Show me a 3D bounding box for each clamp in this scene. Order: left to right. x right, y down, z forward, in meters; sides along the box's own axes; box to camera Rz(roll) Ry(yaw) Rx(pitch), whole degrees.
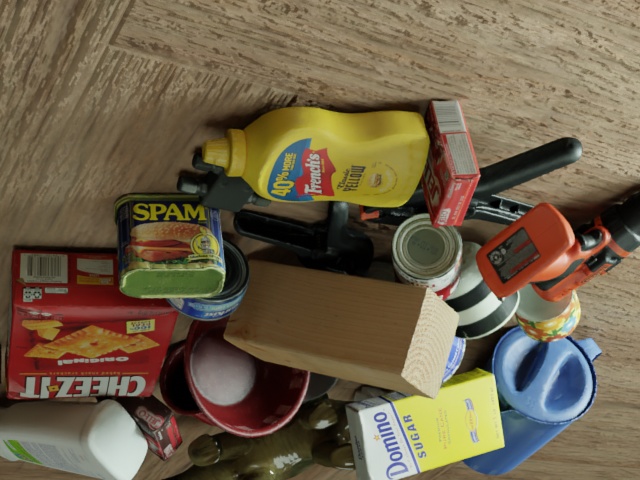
[{"bbox_3d":[-0.007,0.001,1.067,0.120,0.039,0.171,-2,153,21],"label":"clamp"},{"bbox_3d":[0.143,-0.039,1.042,0.210,0.036,0.164,-8,154,4],"label":"clamp"}]

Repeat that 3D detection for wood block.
[{"bbox_3d":[0.021,0.088,1.069,0.206,0.091,0.090,8,162,32],"label":"wood block"}]

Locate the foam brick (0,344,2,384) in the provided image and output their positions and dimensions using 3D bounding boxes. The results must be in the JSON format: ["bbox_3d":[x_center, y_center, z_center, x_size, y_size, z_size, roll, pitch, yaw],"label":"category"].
[{"bbox_3d":[-0.396,0.140,1.170,0.078,0.053,0.051,14,141,-33],"label":"foam brick"}]

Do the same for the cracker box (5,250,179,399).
[{"bbox_3d":[-0.243,0.095,1.120,0.164,0.072,0.214,2,146,-17],"label":"cracker box"}]

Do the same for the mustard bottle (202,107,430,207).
[{"bbox_3d":[-0.007,-0.073,0.932,0.191,0.058,0.096,2,142,-16],"label":"mustard bottle"}]

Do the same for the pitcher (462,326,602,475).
[{"bbox_3d":[0.262,0.215,1.394,0.149,0.145,0.243,14,148,-3],"label":"pitcher"}]

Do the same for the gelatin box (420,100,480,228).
[{"bbox_3d":[0.110,-0.067,0.942,0.030,0.089,0.073,-3,147,-11],"label":"gelatin box"}]

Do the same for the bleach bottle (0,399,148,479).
[{"bbox_3d":[-0.327,0.227,1.255,0.251,0.068,0.102,0,136,32],"label":"bleach bottle"}]

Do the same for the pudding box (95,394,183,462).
[{"bbox_3d":[-0.218,0.203,1.264,0.039,0.114,0.090,-44,156,-24],"label":"pudding box"}]

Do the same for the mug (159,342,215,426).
[{"bbox_3d":[-0.139,0.168,1.256,0.117,0.093,0.081,10,161,25],"label":"mug"}]

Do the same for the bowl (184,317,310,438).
[{"bbox_3d":[-0.090,0.134,1.161,0.161,0.162,0.055,16,160,-34],"label":"bowl"}]

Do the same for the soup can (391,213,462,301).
[{"bbox_3d":[0.104,0.020,1.042,0.068,0.068,0.102,-11,162,3],"label":"soup can"}]

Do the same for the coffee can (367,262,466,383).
[{"bbox_3d":[0.085,0.097,1.177,0.103,0.103,0.140,-24,145,22],"label":"coffee can"}]

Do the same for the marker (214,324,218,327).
[{"bbox_3d":[-0.102,0.116,1.236,0.020,0.020,0.121,-18,146,13],"label":"marker"}]

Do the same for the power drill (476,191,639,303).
[{"bbox_3d":[0.257,0.003,1.074,0.187,0.057,0.185,2,142,-50],"label":"power drill"}]

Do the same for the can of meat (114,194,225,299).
[{"bbox_3d":[-0.140,0.007,0.998,0.102,0.084,0.057,0,146,-13],"label":"can of meat"}]

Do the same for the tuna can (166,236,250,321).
[{"bbox_3d":[-0.112,0.035,1.047,0.086,0.086,0.034,3,143,-19],"label":"tuna can"}]

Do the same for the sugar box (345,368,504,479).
[{"bbox_3d":[0.122,0.215,1.232,0.176,0.093,0.048,-13,-172,-22],"label":"sugar box"}]
